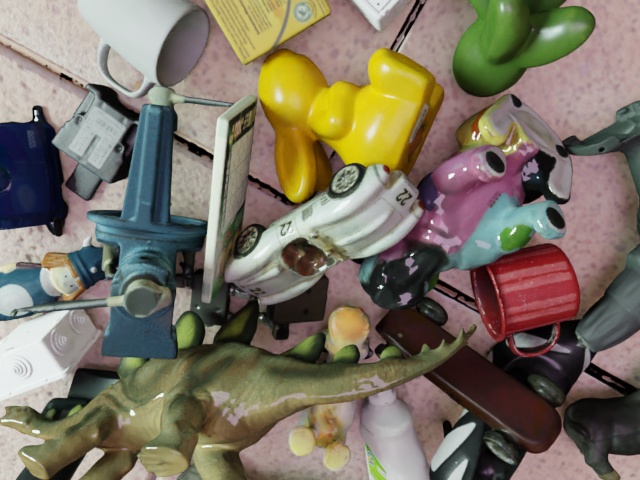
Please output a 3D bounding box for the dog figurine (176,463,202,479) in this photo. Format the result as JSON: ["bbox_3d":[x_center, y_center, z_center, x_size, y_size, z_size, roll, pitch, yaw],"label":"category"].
[{"bbox_3d":[-0.058,0.309,0.634,0.172,0.121,0.190,-37,82,-22],"label":"dog figurine"}]

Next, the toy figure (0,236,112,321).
[{"bbox_3d":[-0.300,0.048,0.593,0.154,0.058,0.064,-19,141,6],"label":"toy figure"}]

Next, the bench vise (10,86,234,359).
[{"bbox_3d":[-0.157,-0.022,0.492,0.129,0.224,0.240,7,95,-5],"label":"bench vise"}]

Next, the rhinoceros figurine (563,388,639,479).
[{"bbox_3d":[0.368,0.194,0.595,0.190,0.073,0.112,-16,92,8],"label":"rhinoceros figurine"}]

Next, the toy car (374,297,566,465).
[{"bbox_3d":[0.147,0.138,0.551,0.202,0.053,0.089,33,70,28],"label":"toy car"}]

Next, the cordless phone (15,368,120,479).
[{"bbox_3d":[-0.239,0.225,0.565,0.147,0.184,0.088,5,112,1],"label":"cordless phone"}]

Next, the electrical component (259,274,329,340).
[{"bbox_3d":[-0.034,0.056,0.590,0.078,0.045,0.102,-7,109,-26],"label":"electrical component"}]

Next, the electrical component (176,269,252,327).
[{"bbox_3d":[-0.123,0.067,0.605,0.094,0.021,0.063,10,105,0],"label":"electrical component"}]

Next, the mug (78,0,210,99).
[{"bbox_3d":[-0.177,-0.200,0.517,0.107,0.081,0.109,36,109,5],"label":"mug"}]

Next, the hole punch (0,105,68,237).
[{"bbox_3d":[-0.334,-0.065,0.550,0.116,0.092,0.142,-2,100,-1],"label":"hole punch"}]

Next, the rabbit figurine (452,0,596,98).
[{"bbox_3d":[0.175,-0.204,0.472,0.121,0.159,0.170,4,120,-9],"label":"rabbit figurine"}]

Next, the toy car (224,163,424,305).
[{"bbox_3d":[-0.001,-0.001,0.489,0.202,0.056,0.073,-29,132,28],"label":"toy car"}]

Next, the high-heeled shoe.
[{"bbox_3d":[0.212,0.180,0.556,0.249,0.145,0.086,-43,100,13],"label":"high-heeled shoe"}]

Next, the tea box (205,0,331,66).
[{"bbox_3d":[-0.071,-0.257,0.484,0.098,0.068,0.169,-27,111,6],"label":"tea box"}]

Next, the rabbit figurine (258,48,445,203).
[{"bbox_3d":[0.015,-0.116,0.523,0.173,0.122,0.162,28,114,10],"label":"rabbit figurine"}]

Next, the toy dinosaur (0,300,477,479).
[{"bbox_3d":[-0.095,0.143,0.495,0.472,0.199,0.104,-6,123,17],"label":"toy dinosaur"}]

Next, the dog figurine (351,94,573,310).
[{"bbox_3d":[0.124,-0.021,0.538,0.108,0.191,0.219,40,137,-10],"label":"dog figurine"}]

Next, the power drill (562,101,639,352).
[{"bbox_3d":[0.320,-0.022,0.528,0.232,0.086,0.207,-31,96,3],"label":"power drill"}]

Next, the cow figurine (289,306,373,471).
[{"bbox_3d":[0.019,0.154,0.594,0.068,0.098,0.167,16,86,4],"label":"cow figurine"}]

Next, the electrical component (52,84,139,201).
[{"bbox_3d":[-0.232,-0.094,0.557,0.075,0.048,0.119,40,100,-7],"label":"electrical component"}]
